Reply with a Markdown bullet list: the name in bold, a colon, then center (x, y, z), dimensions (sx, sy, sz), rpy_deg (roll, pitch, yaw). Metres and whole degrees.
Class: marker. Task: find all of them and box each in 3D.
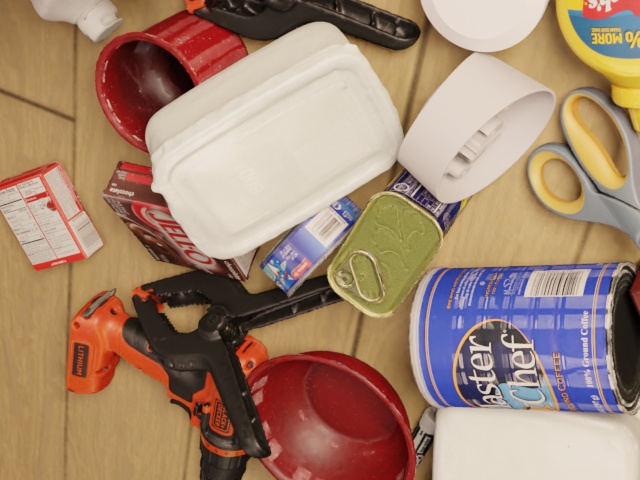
- **marker**: center (0.077, 0.186, 0.906), dimensions (0.020, 0.020, 0.121), rpy_deg (30, 129, 10)

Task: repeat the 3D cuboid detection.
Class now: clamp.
- **clamp**: center (-0.020, -0.184, 0.720), dimensions (0.172, 0.039, 0.120), rpy_deg (5, 124, 25)
- **clamp**: center (-0.070, 0.067, 0.872), dimensions (0.210, 0.164, 0.036), rpy_deg (25, 161, 40)

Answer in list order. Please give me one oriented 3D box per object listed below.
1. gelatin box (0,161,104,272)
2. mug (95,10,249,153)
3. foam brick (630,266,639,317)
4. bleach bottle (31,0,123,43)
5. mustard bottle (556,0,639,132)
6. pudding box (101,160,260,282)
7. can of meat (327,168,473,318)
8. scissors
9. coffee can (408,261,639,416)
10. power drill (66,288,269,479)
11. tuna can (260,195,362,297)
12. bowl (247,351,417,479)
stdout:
- **gelatin box**: center (-0.244, -0.021, 0.956), dimensions (0.073, 0.030, 0.089), rpy_deg (-13, 110, 36)
- **mug**: center (-0.102, -0.109, 0.787), dimensions (0.093, 0.081, 0.117), rpy_deg (6, 121, 26)
- **foam brick**: center (0.246, 0.048, 0.704), dimensions (0.051, 0.052, 0.078), rpy_deg (-15, 109, 35)
- **bleach bottle**: center (-0.240, -0.244, 0.769), dimensions (0.251, 0.102, 0.068), rpy_deg (49, 134, -4)
- **mustard bottle**: center (0.183, -0.153, 0.614), dimensions (0.096, 0.058, 0.191), rpy_deg (0, 119, 24)
- **pudding box**: center (-0.107, -0.014, 0.844), dimensions (0.090, 0.039, 0.113), rpy_deg (13, 158, 23)
- **can of meat**: center (0.060, -0.007, 0.756), dimensions (0.057, 0.083, 0.102), rpy_deg (35, 129, 6)
- **scissors**: center (0.195, 0.000, 0.682), dimensions (0.096, 0.016, 0.202), rpy_deg (-34, 75, 51)
- **coffee can**: center (0.146, 0.068, 0.740), dimensions (0.141, 0.102, 0.103), rpy_deg (-3, 117, 31)
- **power drill**: center (-0.140, 0.138, 0.978), dimensions (0.188, 0.057, 0.185), rpy_deg (22, 123, 13)
- **tuna can**: center (-0.005, 0.001, 0.797), dimensions (0.034, 0.086, 0.086), rpy_deg (44, 130, 1)
- **bowl**: center (0.015, 0.150, 0.896), dimensions (0.162, 0.055, 0.162), rpy_deg (14, 124, 22)
